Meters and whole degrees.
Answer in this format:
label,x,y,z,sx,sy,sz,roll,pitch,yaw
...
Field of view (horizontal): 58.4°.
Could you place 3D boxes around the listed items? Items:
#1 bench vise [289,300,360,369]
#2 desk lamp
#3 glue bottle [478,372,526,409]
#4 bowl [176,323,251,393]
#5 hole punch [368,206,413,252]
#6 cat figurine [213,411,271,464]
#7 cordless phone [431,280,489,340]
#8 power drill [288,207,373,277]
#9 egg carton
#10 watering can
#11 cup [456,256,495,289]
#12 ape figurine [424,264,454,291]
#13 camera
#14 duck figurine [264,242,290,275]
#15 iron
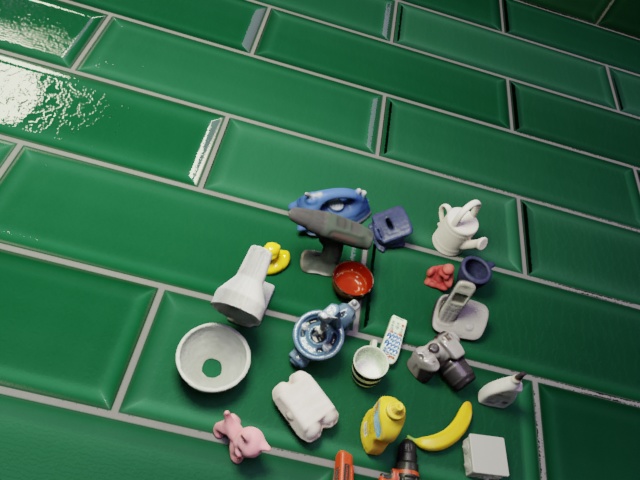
label,x,y,z,sx,sy,sz,roll,pitch,yaw
bench vise,0.016,0.188,1.353,0.121,0.219,0.208,28,52,6
desk lamp,-0.173,0.122,1.349,0.118,0.213,0.203,21,52,-1
glue bottle,0.452,0.358,1.387,0.078,0.173,0.037,15,52,-5
bowl,-0.244,0.279,1.302,0.167,0.074,0.167,8,53,-11
hole punch,0.203,-0.035,1.655,0.101,0.091,0.108,-7,57,-21
cat figurine,-0.163,0.411,1.200,0.067,0.117,0.127,-31,68,-32
cordless phone,0.382,0.177,1.492,0.147,0.185,0.094,13,52,-7
power drill,0.014,0.005,1.494,0.230,0.208,0.075,9,52,-9
egg carton,-0.035,0.376,1.295,0.107,0.069,0.150,-29,67,-32
watering can,0.412,-0.041,1.656,0.172,0.194,0.101,35,53,11
cup,0.434,0.102,1.620,0.118,0.095,0.091,-18,61,-27
ape figurine,0.344,0.097,1.598,0.076,0.092,0.077,-19,62,-27
camera,0.316,0.309,1.428,0.143,0.101,0.136,-23,64,-29
duck figurine,-0.126,0.039,1.506,0.105,0.086,0.077,-9,58,-22
iron,0.049,-0.103,1.627,0.259,0.141,0.118,-10,58,-23
